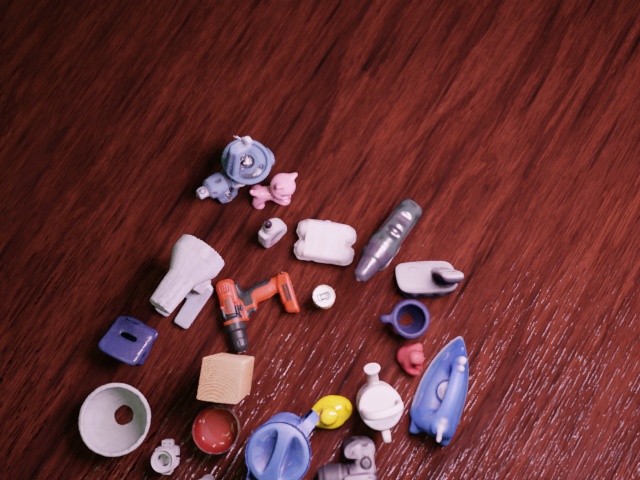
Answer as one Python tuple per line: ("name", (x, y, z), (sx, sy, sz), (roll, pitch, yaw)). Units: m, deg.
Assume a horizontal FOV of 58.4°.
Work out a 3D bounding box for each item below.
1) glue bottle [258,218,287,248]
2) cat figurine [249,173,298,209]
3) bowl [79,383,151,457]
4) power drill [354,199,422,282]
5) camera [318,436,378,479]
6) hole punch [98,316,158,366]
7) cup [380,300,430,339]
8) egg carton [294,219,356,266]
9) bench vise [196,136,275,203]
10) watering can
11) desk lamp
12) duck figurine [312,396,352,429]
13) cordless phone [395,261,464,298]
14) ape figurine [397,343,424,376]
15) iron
("glue bottle", (-0.118, -0.024, 1.373), (0.037, 0.173, 0.078), (42, 84, 6))
("cat figurine", (-0.113, -0.126, 1.417), (0.128, 0.118, 0.067), (-11, 81, -2))
("bowl", (-0.474, 0.420, 1.354), (0.167, 0.075, 0.167), (0, 81, 0))
("power drill", (0.151, 0.013, 1.351), (0.075, 0.208, 0.230), (35, 83, 5))
("camera", (0.063, 0.538, 1.325), (0.137, 0.101, 0.143), (-4, 81, -1))
("hole punch", (-0.459, 0.239, 1.373), (0.108, 0.091, 0.101), (25, 82, 4))
("cup", (0.200, 0.192, 1.381), (0.117, 0.095, 0.092), (-1, 81, 0))
("egg carton", (0.013, 0.005, 1.422), (0.150, 0.069, 0.107), (7, 81, 1))
("bench vise", (-0.200, -0.165, 1.371), (0.121, 0.220, 0.207), (36, 83, 5))
("watering can", (0.133, 0.373, 1.303), (0.101, 0.194, 0.173), (-34, 83, -5))
("desk lamp", (-0.311, 0.101, 1.333), (0.118, 0.213, 0.203), (31, 83, 5))
("duck figurine", (0.026, 0.411, 1.352), (0.104, 0.086, 0.077), (-18, 82, -3))
("cordless phone", (0.258, 0.088, 1.352), (0.147, 0.185, 0.094), (-6, 81, -1))
("ape figurine", (0.224, 0.283, 1.369), (0.076, 0.092, 0.078), (30, 82, 4))
("iron", (0.299, 0.348, 1.334), (0.118, 0.141, 0.258), (20, 82, 3))
